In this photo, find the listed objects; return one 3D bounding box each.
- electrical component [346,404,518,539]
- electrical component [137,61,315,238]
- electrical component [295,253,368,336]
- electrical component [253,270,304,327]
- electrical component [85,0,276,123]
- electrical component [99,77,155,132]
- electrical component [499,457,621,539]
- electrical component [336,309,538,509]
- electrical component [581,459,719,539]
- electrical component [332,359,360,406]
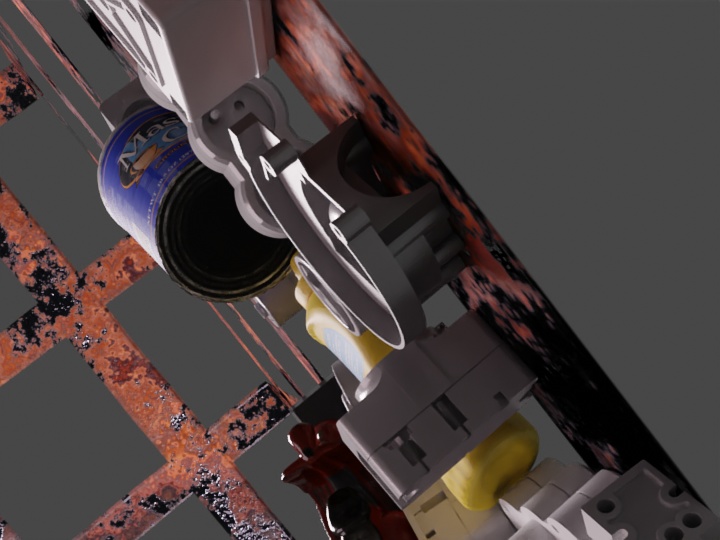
[{"bbox_3d":[0.066,0.158,0.735,0.105,0.060,0.186,56,179,-28],"label":"electrical component"},{"bbox_3d":[-0.070,-0.078,0.595,0.138,0.052,0.074,53,170,-6],"label":"electrical component"},{"bbox_3d":[0.000,0.000,0.581,0.055,0.047,0.055,49,170,12],"label":"electrical component"},{"bbox_3d":[-0.046,0.009,0.757,0.044,0.065,0.044,49,170,11],"label":"electrical component"},{"bbox_3d":[-0.093,-0.136,0.478,0.108,0.056,0.108,49,169,9],"label":"electrical component"},{"bbox_3d":[-0.175,-0.115,0.923,0.089,0.050,0.055,48,169,15],"label":"electrical component"},{"bbox_3d":[0.103,0.143,0.564,0.052,0.074,0.138,51,170,-1],"label":"electrical component"},{"bbox_3d":[0.036,0.067,0.541,0.055,0.089,0.050,48,169,18],"label":"electrical component"},{"bbox_3d":[0.128,0.121,0.465,0.066,0.048,0.055,39,157,48],"label":"electrical component"},{"bbox_3d":[0.022,0.102,0.863,0.099,0.064,0.099,60,180,-1],"label":"electrical component"}]
